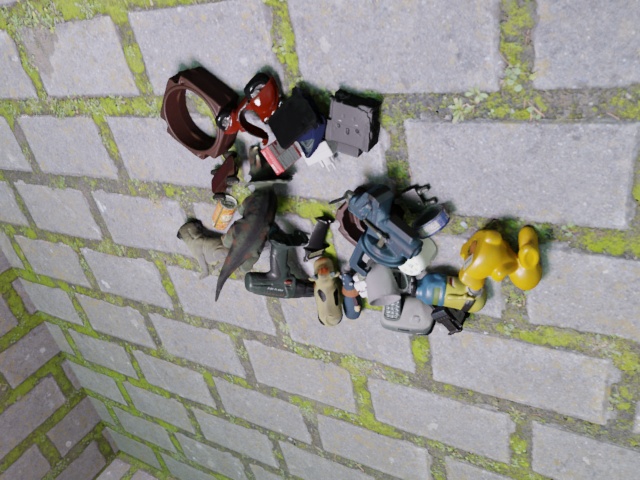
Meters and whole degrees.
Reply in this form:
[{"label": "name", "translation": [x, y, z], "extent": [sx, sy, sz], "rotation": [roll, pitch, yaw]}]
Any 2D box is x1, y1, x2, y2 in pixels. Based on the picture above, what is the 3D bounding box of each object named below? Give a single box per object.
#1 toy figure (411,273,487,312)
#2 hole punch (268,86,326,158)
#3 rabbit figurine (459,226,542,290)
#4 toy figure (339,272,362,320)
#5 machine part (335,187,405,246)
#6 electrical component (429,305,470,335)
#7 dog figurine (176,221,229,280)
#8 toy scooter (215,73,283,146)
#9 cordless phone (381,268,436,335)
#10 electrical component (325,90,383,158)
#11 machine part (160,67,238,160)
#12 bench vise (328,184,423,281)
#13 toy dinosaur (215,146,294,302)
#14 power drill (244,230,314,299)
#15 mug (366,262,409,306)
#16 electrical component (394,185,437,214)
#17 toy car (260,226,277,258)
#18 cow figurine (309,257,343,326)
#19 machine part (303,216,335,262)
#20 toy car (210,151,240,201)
[{"label": "toy figure", "translation": [0.308, 0.124, 1.293], "extent": [0.180, 0.082, 0.089], "rotation": [4, 147, 12]}, {"label": "hole punch", "translation": [-0.040, -0.264, 1.236], "extent": [0.116, 0.092, 0.142], "rotation": [-41, 54, 23]}, {"label": "rabbit figurine", "translation": [0.411, 0.042, 1.169], "extent": [0.173, 0.122, 0.162], "rotation": [28, 127, -5]}, {"label": "toy figure", "translation": [0.087, 0.151, 1.499], "extent": [0.064, 0.058, 0.154], "rotation": [14, 127, 27]}, {"label": "machine part", "translation": [0.126, -0.047, 1.321], "extent": [0.180, 0.056, 0.179], "rotation": [19, 132, 22]}, {"label": "electrical component", "translation": [0.313, 0.170, 1.343], "extent": [0.119, 0.075, 0.048], "rotation": [52, 136, -5]}, {"label": "dog figurine", "translation": [-0.345, 0.006, 1.678], "extent": [0.172, 0.121, 0.190], "rotation": [-29, 85, 11]}, {"label": "toy scooter", "translation": [-0.150, -0.301, 1.293], "extent": [0.184, 0.075, 0.135], "rotation": [-40, 116, 21]}, {"label": "cordless phone", "translation": [0.229, 0.146, 1.390], "extent": [0.147, 0.089, 0.184], "rotation": [3, 105, 34]}, {"label": "electrical component", "translation": [0.074, -0.254, 1.199], "extent": [0.115, 0.058, 0.134], "rotation": [22, 132, 23]}, {"label": "machine part", "translation": [-0.311, -0.325, 1.398], "extent": [0.201, 0.087, 0.201], "rotation": [40, 136, 6]}, {"label": "bench vise", "translation": [0.118, -0.002, 1.240], "extent": [0.224, 0.129, 0.240], "rotation": [33, 133, 11]}, {"label": "toy dinosaur", "translation": [-0.171, -0.043, 1.368], "extent": [0.131, 0.405, 0.192], "rotation": [17, 158, -10]}, {"label": "power drill", "translation": [-0.090, 0.074, 1.515], "extent": [0.086, 0.232, 0.207], "rotation": [-117, 36, -48]}, {"label": "mug", "translation": [0.164, 0.101, 1.352], "extent": [0.110, 0.107, 0.080], "rotation": [-17, 157, 9]}, {"label": "electrical component", "translation": [0.219, -0.091, 1.242], "extent": [0.094, 0.021, 0.063], "rotation": [-22, 109, 35]}, {"label": "toy car", "translation": [-0.179, -0.002, 1.540], "extent": [0.161, 0.103, 0.109], "rotation": [46, 137, 0]}, {"label": "cow figurine", "translation": [0.017, 0.143, 1.485], "extent": [0.085, 0.127, 0.194], "rotation": [-8, 92, -2]}, {"label": "machine part", "translation": [-0.003, -0.004, 1.439], "extent": [0.039, 0.084, 0.138], "rotation": [43, 133, 34]}, {"label": "toy car", "translation": [-0.254, -0.172, 1.456], "extent": [0.202, 0.053, 0.089], "rotation": [-31, 61, 60]}]
